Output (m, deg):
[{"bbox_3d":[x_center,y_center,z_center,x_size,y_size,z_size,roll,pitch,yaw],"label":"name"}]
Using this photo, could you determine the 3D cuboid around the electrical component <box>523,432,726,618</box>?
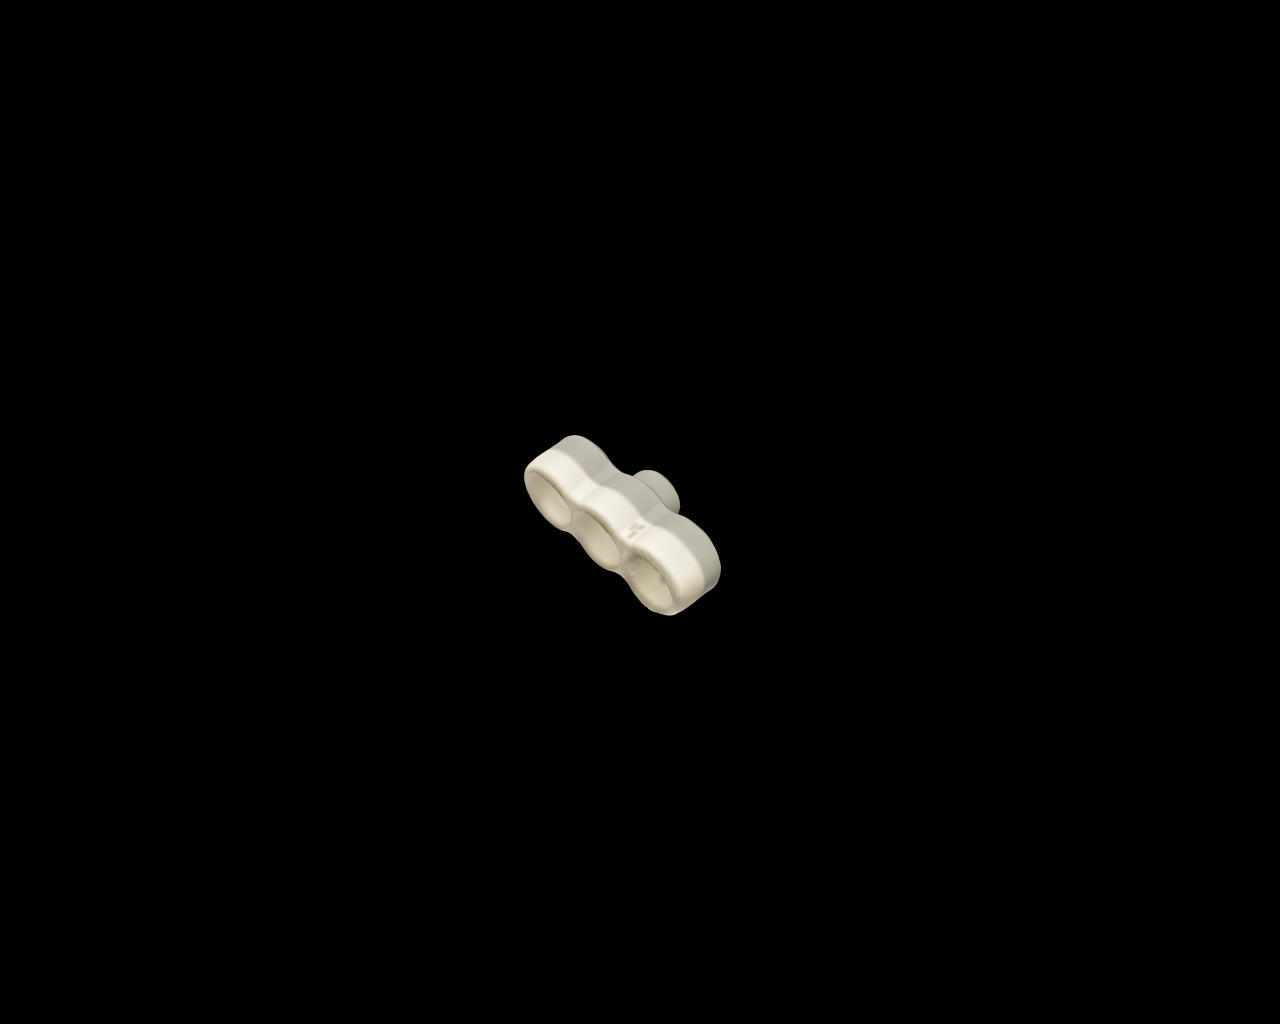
[{"bbox_3d":[0.001,-0.003,0.650,0.074,0.052,0.138,-36,58,-27],"label":"electrical component"}]
